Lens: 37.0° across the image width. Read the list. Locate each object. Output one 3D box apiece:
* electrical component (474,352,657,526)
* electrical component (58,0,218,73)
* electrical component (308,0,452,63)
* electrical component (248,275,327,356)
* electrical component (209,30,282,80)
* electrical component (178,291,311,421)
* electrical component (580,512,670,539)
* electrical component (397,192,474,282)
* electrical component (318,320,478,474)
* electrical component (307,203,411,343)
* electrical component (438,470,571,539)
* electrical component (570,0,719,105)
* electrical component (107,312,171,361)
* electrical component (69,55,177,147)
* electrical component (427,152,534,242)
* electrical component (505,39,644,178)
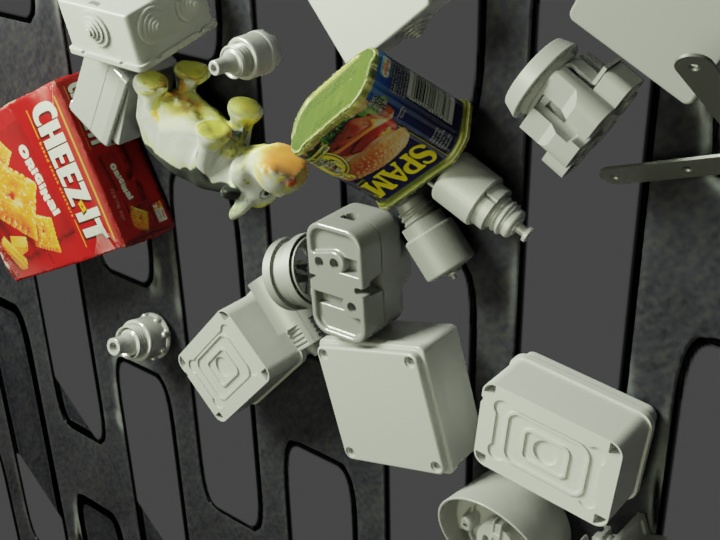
[{"bbox_3d":[0.145,0.117,0.763,0.113,0.057,0.078,25,127,31],"label":"electrical component"},{"bbox_3d":[-0.177,-0.205,0.854,0.100,0.100,0.048,21,138,34],"label":"electrical component"},{"bbox_3d":[0.011,-0.198,0.720,0.100,0.048,0.099,-31,90,47],"label":"electrical component"},{"bbox_3d":[-0.056,0.036,0.913,0.043,0.043,0.081,-32,89,47],"label":"electrical component"},{"bbox_3d":[-0.090,-0.162,0.823,0.035,0.061,0.035,21,125,33],"label":"electrical component"},{"bbox_3d":[-0.104,0.076,0.968,0.078,0.057,0.113,54,137,7],"label":"electrical component"},{"bbox_3d":[0.167,0.236,0.762,0.063,0.121,0.078,-3,110,46],"label":"electrical component"},{"bbox_3d":[0.050,-0.028,0.783,0.040,0.040,0.078,-33,88,47],"label":"electrical component"},{"bbox_3d":[0.032,0.098,0.857,0.109,0.056,0.108,1,113,42],"label":"electrical component"},{"bbox_3d":[0.000,0.000,0.830,0.054,0.059,0.095,17,123,36],"label":"electrical component"},{"bbox_3d":[0.112,0.205,0.836,0.099,0.064,0.099,21,125,33],"label":"electrical component"},{"bbox_3d":[0.179,-0.155,0.590,0.100,0.048,0.099,42,134,17],"label":"electrical component"},{"bbox_3d":[-0.222,0.070,1.067,0.048,0.062,0.048,7,102,33],"label":"electrical component"},{"bbox_3d":[-0.199,-0.160,0.923,0.061,0.062,0.096,45,135,14],"label":"electrical component"},{"bbox_3d":[0.086,-0.047,0.740,0.078,0.040,0.040,39,133,16],"label":"electrical component"},{"bbox_3d":[0.127,-0.104,0.659,0.057,0.058,0.078,44,135,12],"label":"electrical component"}]
